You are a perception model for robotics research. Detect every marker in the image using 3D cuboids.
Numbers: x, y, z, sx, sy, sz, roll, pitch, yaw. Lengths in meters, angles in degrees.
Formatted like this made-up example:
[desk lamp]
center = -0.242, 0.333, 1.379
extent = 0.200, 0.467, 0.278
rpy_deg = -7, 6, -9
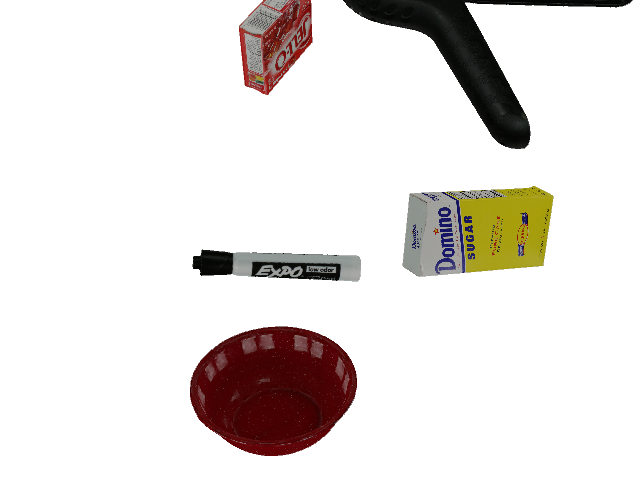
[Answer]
[marker]
center = -0.031, 0.018, 0.771
extent = 0.121, 0.020, 0.020
rpy_deg = 3, 0, -8

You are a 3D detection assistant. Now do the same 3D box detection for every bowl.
[bowl]
center = -0.044, 0.156, 1.038
extent = 0.162, 0.055, 0.162
rpy_deg = -3, 37, 2

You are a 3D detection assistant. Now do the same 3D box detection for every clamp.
[clamp]
center = 0.076, -0.148, 0.661
extent = 0.210, 0.164, 0.036
rpy_deg = 26, -33, 10

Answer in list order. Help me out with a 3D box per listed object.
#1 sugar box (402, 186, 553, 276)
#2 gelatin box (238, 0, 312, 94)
[sugar box]
center = 0.186, -0.011, 1.255
extent = 0.176, 0.093, 0.048
rpy_deg = -6, 20, -26
[gelatin box]
center = -0.040, -0.193, 1.003
extent = 0.030, 0.089, 0.073
rpy_deg = 24, -35, 19
